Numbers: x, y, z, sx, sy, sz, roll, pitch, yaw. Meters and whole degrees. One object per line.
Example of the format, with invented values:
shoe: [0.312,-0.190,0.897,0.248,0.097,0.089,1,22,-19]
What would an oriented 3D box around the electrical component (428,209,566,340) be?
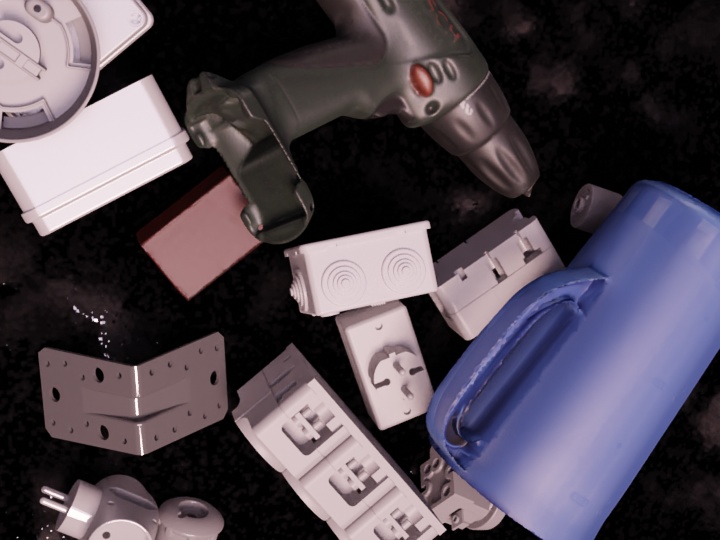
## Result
electrical component: [0.098,0.006,0.784,0.089,0.050,0.055,-35,107,-4]

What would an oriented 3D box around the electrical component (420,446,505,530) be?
electrical component: [0.079,0.168,0.813,0.055,0.066,0.048,28,129,-25]

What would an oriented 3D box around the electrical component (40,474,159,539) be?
electrical component: [-0.182,0.168,0.738,0.079,0.077,0.043,27,94,-17]

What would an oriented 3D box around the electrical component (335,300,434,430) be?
electrical component: [0.024,0.071,0.767,0.047,0.076,0.083,-21,106,-8]

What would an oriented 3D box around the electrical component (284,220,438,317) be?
electrical component: [0.000,0.000,0.735,0.100,0.100,0.048,-11,91,-11]

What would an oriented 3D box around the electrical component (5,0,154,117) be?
electrical component: [-0.205,-0.163,0.672,0.109,0.056,0.108,-41,108,-2]

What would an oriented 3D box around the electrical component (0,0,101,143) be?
electrical component: [-0.200,-0.125,0.616,0.099,0.064,0.099,-3,103,-13]

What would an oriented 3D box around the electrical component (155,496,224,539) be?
electrical component: [-0.128,0.198,0.775,0.048,0.048,0.062,13,108,-16]

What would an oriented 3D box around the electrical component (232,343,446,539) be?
electrical component: [-0.018,0.136,0.763,0.062,0.089,0.150,-40,108,-3]

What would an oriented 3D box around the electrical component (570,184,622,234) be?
electrical component: [0.191,-0.039,0.802,0.065,0.044,0.044,17,97,-12]

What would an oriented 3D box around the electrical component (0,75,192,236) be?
electrical component: [-0.169,-0.074,0.689,0.113,0.078,0.057,-28,104,-6]
